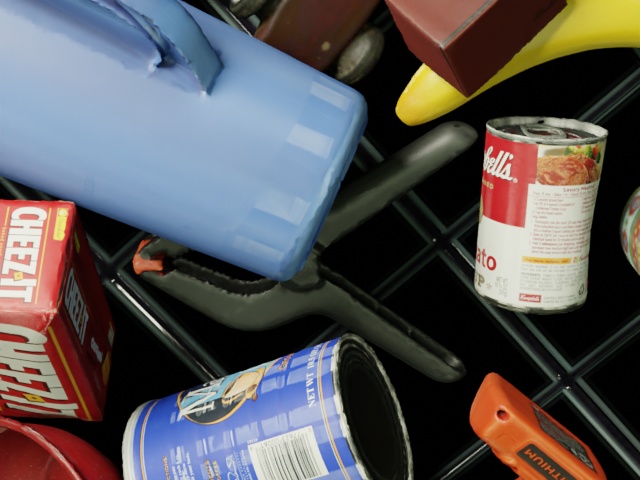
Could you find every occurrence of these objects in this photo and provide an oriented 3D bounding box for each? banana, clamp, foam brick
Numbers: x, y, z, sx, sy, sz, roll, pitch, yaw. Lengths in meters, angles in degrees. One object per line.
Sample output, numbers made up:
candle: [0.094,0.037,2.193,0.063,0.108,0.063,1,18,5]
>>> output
banana: [0.139,-0.109,0.605,0.198,0.037,0.069,-7,107,2]
clamp: [-0.004,0.001,0.637,0.210,0.036,0.165,6,109,-1]
foam brick: [0.083,-0.126,0.566,0.078,0.051,0.053,-43,147,-1]

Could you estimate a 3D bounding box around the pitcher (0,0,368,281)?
pitcher: [-0.101,-0.077,0.543,0.243,0.149,0.145,24,108,-1]

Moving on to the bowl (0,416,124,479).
bowl: [-0.157,0.174,0.642,0.162,0.055,0.162,11,109,34]

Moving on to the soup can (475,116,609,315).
soup can: [0.127,-0.016,0.618,0.068,0.068,0.102,2,108,-1]

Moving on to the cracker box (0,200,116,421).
cracker box: [-0.231,0.043,0.586,0.213,0.164,0.072,3,62,-1]

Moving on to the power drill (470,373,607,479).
power drill: [0.075,0.176,0.683,0.184,0.057,0.188,37,106,-15]

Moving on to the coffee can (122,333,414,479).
coffee can: [-0.029,0.124,0.628,0.140,0.102,0.103,-21,106,18]
